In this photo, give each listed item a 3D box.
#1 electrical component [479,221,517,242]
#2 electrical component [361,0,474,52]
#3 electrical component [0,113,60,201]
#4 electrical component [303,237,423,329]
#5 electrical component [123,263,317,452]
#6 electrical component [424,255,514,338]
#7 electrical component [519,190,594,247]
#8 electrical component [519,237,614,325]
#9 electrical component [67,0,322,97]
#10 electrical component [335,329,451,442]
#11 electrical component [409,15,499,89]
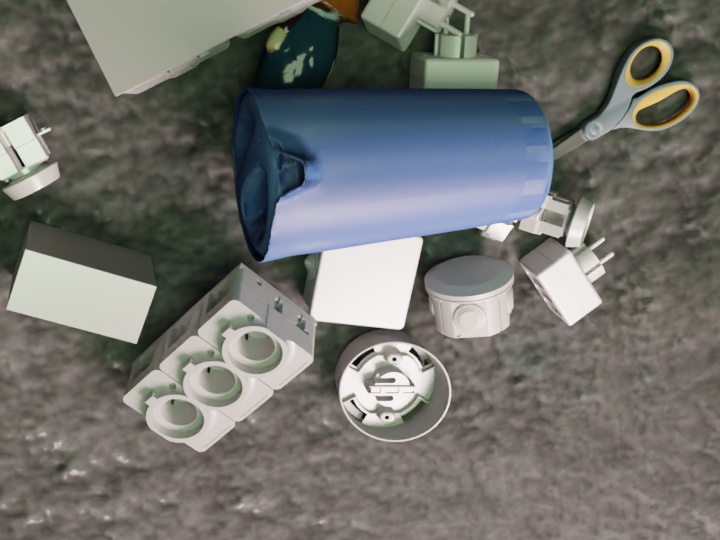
[{"bbox_3d":[0.112,-0.061,0.965,0.055,0.048,0.066,19,125,-18],"label":"electrical component"},{"bbox_3d":[0.056,-0.218,0.877,0.076,0.047,0.083,32,92,7],"label":"electrical component"},{"bbox_3d":[-0.272,-0.089,0.859,0.066,0.048,0.055,-28,106,-4],"label":"electrical component"},{"bbox_3d":[0.000,0.000,0.958,0.100,0.048,0.099,7,107,-16],"label":"electrical component"},{"bbox_3d":[-0.120,0.080,0.922,0.089,0.061,0.150,39,116,-23],"label":"electrical component"},{"bbox_3d":[0.101,0.023,0.976,0.080,0.080,0.051,-14,116,-10],"label":"electrical component"},{"bbox_3d":[0.180,-0.049,0.977,0.055,0.066,0.048,19,105,15],"label":"electrical component"},{"bbox_3d":[0.204,-0.001,1.011,0.077,0.047,0.065,-37,113,0],"label":"electrical component"},{"bbox_3d":[-0.121,-0.220,0.817,0.186,0.060,0.105,-25,96,7],"label":"electrical component"},{"bbox_3d":[0.027,0.105,0.993,0.099,0.064,0.099,-4,109,-13],"label":"electrical component"},{"bbox_3d":[0.081,-0.182,0.917,0.066,0.047,0.076,-3,109,-14],"label":"electrical component"}]
